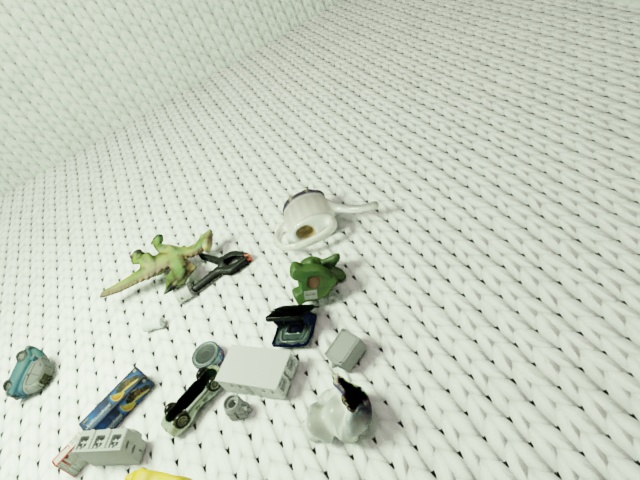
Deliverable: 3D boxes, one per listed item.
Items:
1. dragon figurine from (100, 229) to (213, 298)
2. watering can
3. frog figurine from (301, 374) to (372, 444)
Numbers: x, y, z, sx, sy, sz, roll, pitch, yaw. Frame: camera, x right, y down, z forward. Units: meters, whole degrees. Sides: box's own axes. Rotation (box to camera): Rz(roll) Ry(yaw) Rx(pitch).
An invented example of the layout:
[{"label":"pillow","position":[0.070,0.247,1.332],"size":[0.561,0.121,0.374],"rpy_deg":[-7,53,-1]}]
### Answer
[{"label":"dragon figurine","position":[-0.522,0.099,1.705],"size":[0.414,0.120,0.245],"rpy_deg":[-42,36,-17]},{"label":"watering can","position":[0.005,-0.083,1.645],"size":[0.347,0.102,0.229],"rpy_deg":[-25,39,3]},{"label":"frog figurine","position":[0.037,0.397,1.145],"size":[0.140,0.122,0.157],"rpy_deg":[45,113,41]}]
